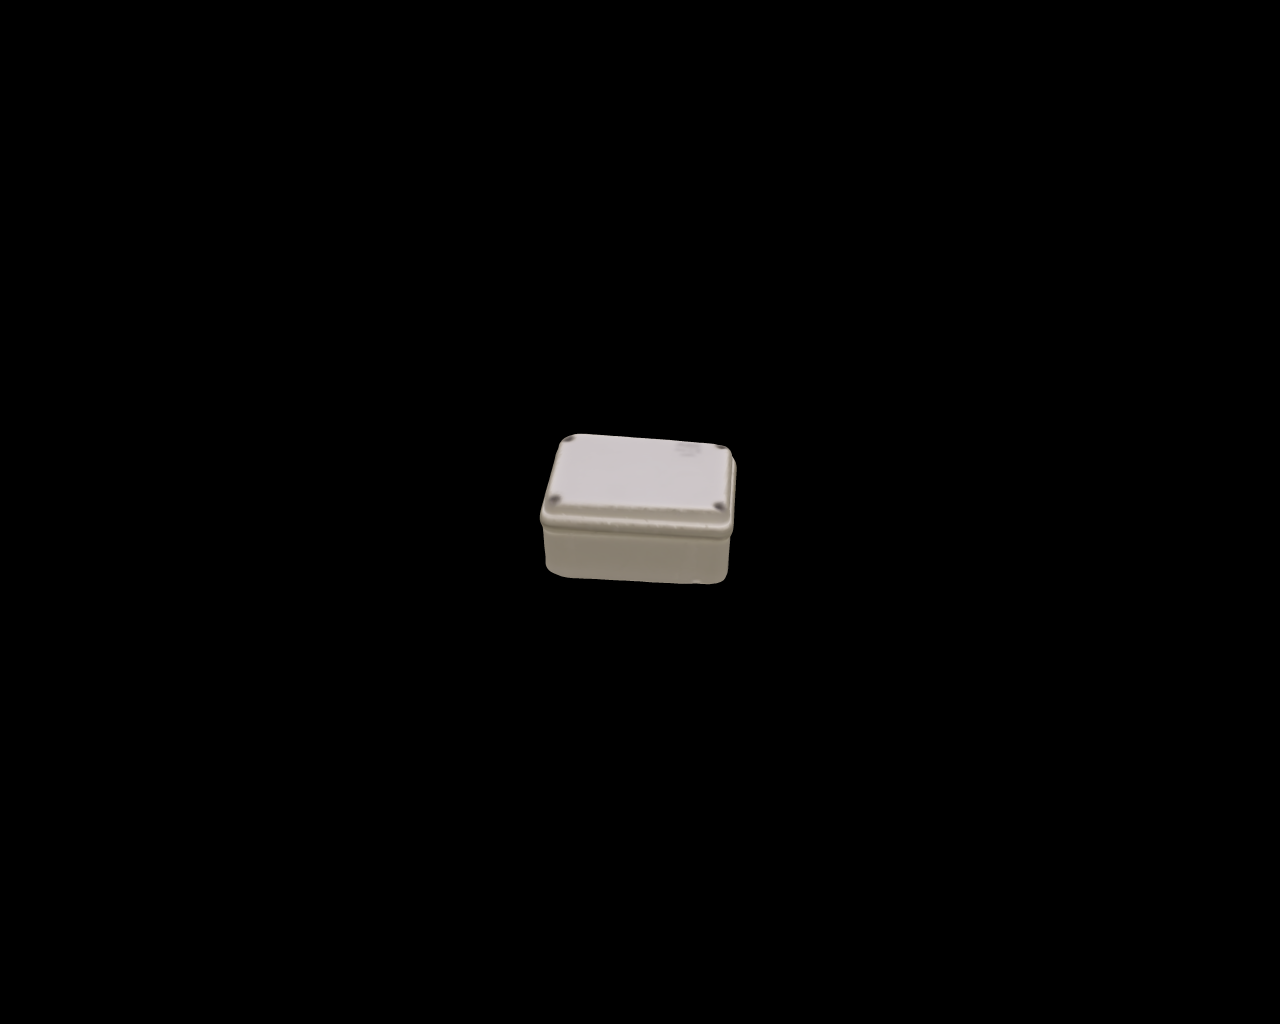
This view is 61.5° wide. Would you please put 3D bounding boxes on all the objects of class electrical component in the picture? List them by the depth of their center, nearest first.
[{"bbox_3d":[0.001,-0.003,0.650,0.113,0.057,0.078,4,40,4],"label":"electrical component"}]
